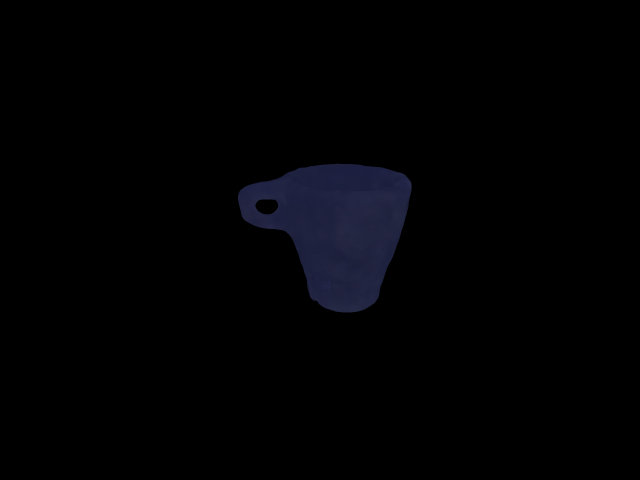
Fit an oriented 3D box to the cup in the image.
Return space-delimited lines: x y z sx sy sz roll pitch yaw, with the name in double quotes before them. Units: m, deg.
"cup" 0.004 0.001 0.400 0.118 0.095 0.091 -2 19 -7
